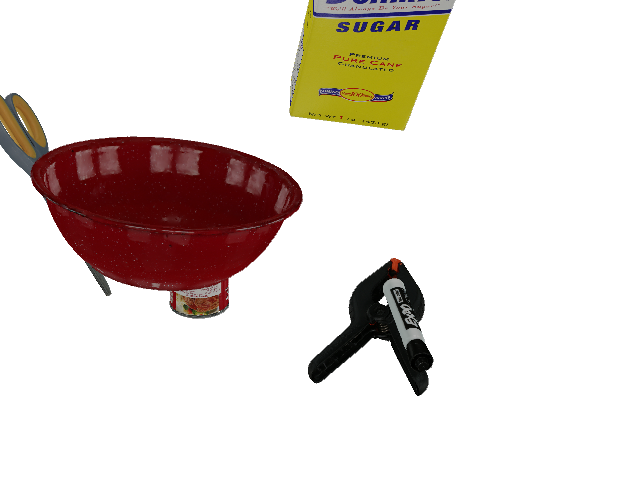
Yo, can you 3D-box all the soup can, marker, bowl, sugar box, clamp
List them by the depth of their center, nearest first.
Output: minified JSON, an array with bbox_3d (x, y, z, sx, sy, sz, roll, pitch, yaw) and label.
[{"bbox_3d":[-0.094,-0.013,0.647,0.162,0.055,0.162,7,21,-3],"label":"bowl"},{"bbox_3d":[0.036,-0.149,0.749,0.093,0.048,0.176,6,-29,-7],"label":"sugar box"},{"bbox_3d":[0.071,0.069,0.871,0.020,0.020,0.121,0,28,-8],"label":"marker"},{"bbox_3d":[0.071,0.090,1.093,0.120,0.171,0.039,16,-38,17],"label":"clamp"},{"bbox_3d":[-0.136,0.027,1.194,0.068,0.102,0.068,2,25,-1],"label":"soup can"}]

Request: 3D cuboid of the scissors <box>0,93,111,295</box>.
[{"bbox_3d":[-0.235,-0.050,0.942,0.016,0.201,0.096,-26,24,9],"label":"scissors"}]
